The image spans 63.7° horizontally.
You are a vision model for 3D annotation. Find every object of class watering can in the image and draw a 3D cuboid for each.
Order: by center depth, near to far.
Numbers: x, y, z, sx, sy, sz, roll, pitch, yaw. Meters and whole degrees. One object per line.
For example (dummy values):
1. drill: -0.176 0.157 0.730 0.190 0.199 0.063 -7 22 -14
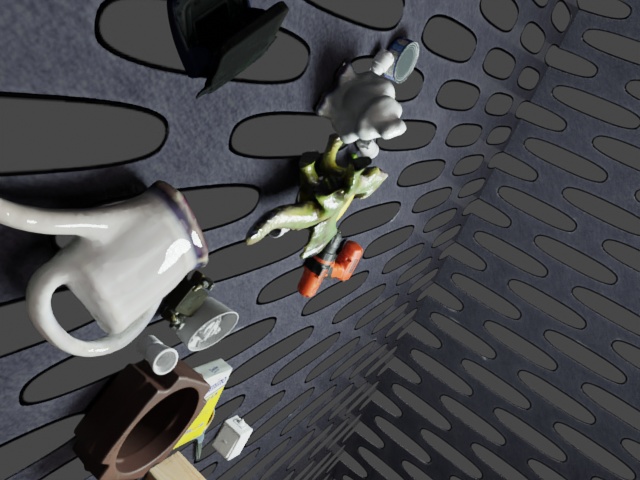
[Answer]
1. watering can: -0.244 0.010 0.603 0.228 0.105 0.339 -45 154 -30

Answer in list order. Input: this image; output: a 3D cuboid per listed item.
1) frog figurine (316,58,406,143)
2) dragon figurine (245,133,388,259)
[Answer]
1. frog figurine: 0.089 -0.224 0.903 0.139 0.161 0.120 -49 157 -19
2. dragon figurine: 0.003 -0.050 0.989 0.417 0.123 0.237 -41 150 -32
